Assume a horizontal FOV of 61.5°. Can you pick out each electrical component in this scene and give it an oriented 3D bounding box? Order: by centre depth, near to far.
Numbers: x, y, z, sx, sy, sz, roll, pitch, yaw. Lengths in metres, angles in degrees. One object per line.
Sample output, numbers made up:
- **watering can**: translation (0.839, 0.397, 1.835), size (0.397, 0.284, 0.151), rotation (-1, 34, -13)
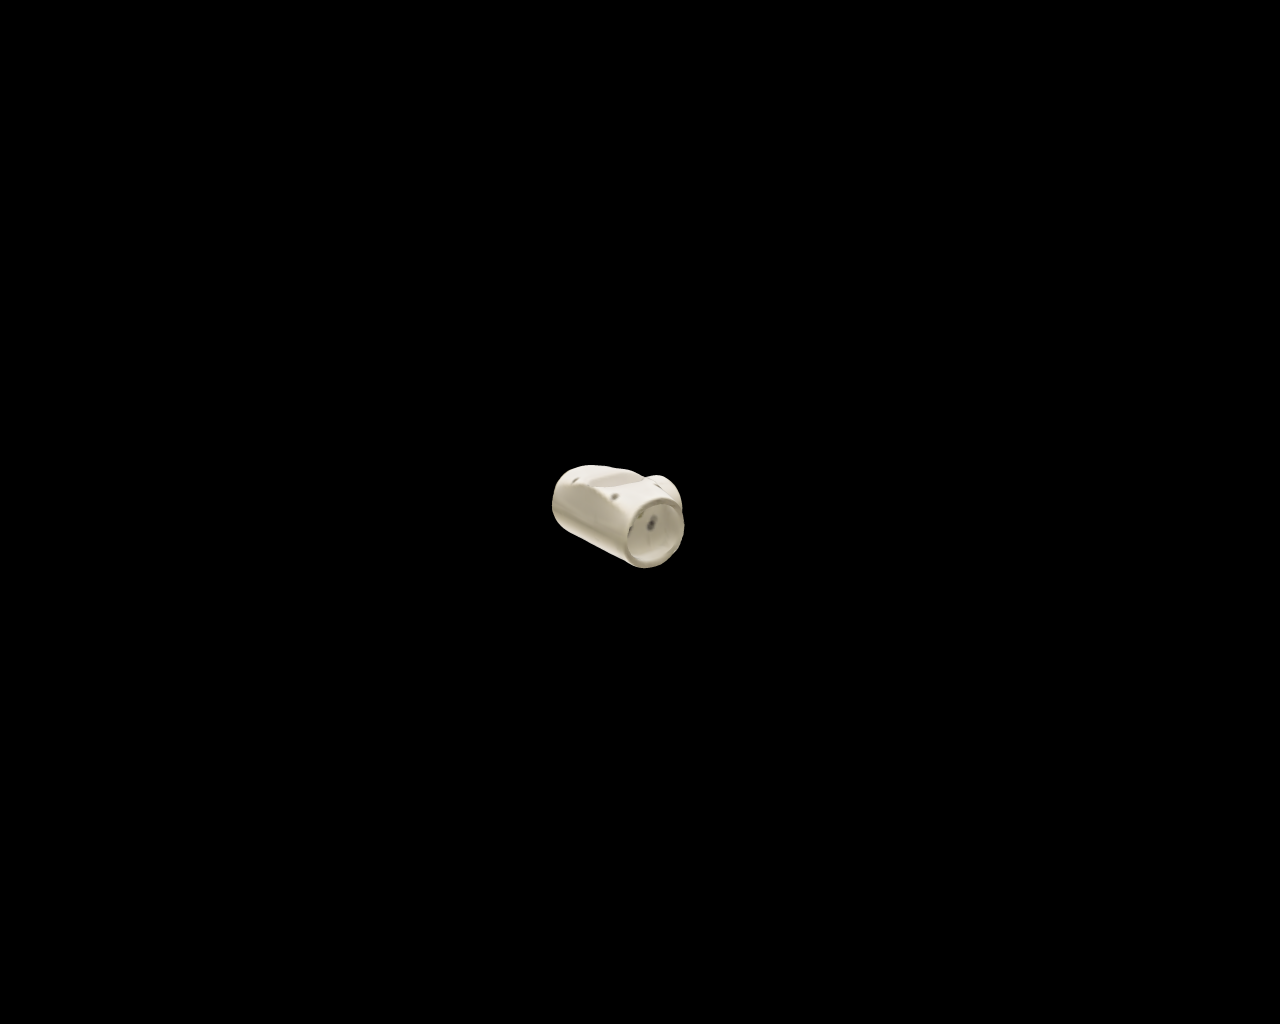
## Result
- **electrical component**: translation (0.001, -0.003, 0.650), size (0.079, 0.043, 0.077), rotation (-14, 24, -33)
